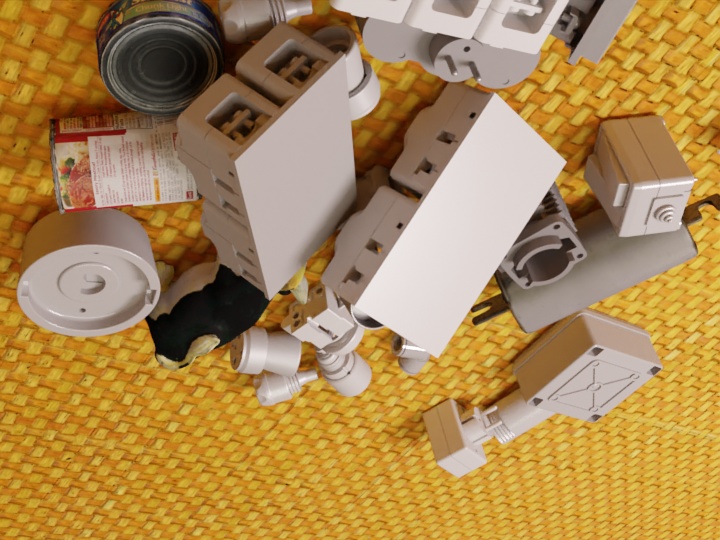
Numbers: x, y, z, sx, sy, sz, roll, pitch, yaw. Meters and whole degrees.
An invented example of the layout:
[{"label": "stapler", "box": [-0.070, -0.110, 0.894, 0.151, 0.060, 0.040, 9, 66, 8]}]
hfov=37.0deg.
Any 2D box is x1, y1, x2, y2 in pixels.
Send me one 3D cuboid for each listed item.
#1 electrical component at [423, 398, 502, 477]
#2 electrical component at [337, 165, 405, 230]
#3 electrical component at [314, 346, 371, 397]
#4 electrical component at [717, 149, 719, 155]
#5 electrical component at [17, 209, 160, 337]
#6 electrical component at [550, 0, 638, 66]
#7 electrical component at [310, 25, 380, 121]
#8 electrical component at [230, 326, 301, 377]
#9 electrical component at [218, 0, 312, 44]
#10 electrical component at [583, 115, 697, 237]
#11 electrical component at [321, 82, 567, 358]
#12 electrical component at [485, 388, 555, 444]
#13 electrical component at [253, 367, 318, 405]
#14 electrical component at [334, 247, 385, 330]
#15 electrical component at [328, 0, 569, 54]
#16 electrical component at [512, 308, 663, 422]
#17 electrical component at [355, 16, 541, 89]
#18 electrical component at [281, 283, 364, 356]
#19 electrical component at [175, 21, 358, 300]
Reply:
[{"label": "electrical component", "box": [0.117, 0.171, 1.149, 0.077, 0.065, 0.047, -32, 137, 19]}, {"label": "electrical component", "box": [0.004, -0.053, 0.876, 0.062, 0.048, 0.048, -26, 139, 24]}, {"label": "electrical component", "box": [-0.020, 0.091, 1.035, 0.040, 0.040, 0.078, -26, 138, 13]}, {"label": "electrical component", "box": [0.340, -0.095, 0.903, 0.079, 0.077, 0.043, -5, 139, -11]}, {"label": "electrical component", "box": [-0.215, -0.004, 0.851, 0.108, 0.060, 0.108, -9, 140, -7]}, {"label": "electrical component", "box": [0.165, -0.210, 0.723, 0.063, 0.078, 0.121, 27, 131, -2]}, {"label": "electrical component", "box": [-0.014, -0.140, 0.769, 0.045, 0.045, 0.055, -23, 140, 9]}, {"label": "electrical component", "box": [-0.088, 0.075, 0.993, 0.055, 0.045, 0.045, 7, 135, -24]}, {"label": "electrical component", "box": [-0.063, -0.173, 0.724, 0.061, 0.035, 0.035, -12, 140, -8]}, {"label": "electrical component", "box": [0.228, -0.072, 0.880, 0.061, 0.096, 0.061, -7, 139, -8]}, {"label": "electrical component", "box": [0.063, -0.040, 0.838, 0.105, 0.060, 0.186, 34, 90, -42]}, {"label": "electrical component", "box": [0.170, 0.155, 1.165, 0.081, 0.043, 0.043, -36, 135, 23]}, {"label": "electrical component", "box": [-0.072, 0.109, 1.045, 0.061, 0.035, 0.035, -16, 140, -2]}, {"label": "electrical component", "box": [0.000, 0.000, 0.913, 0.043, 0.077, 0.079, -16, 115, -9]}, {"label": "electrical component", "box": [0.049, -0.196, 0.689, 0.150, 0.089, 0.061, 7, 135, -24]}, {"label": "electrical component", "box": [0.234, 0.099, 1.110, 0.109, 0.056, 0.108, 18, 130, -33]}, {"label": "electrical component", "box": [0.065, -0.157, 0.751, 0.138, 0.073, 0.052, 9, 134, -25]}, {"label": "electrical component", "box": [-0.029, 0.047, 0.980, 0.066, 0.048, 0.055, -35, 128, 22]}, {"label": "electrical component", "box": [-0.062, -0.074, 0.761, 0.105, 0.060, 0.186, -48, 159, -20]}]
